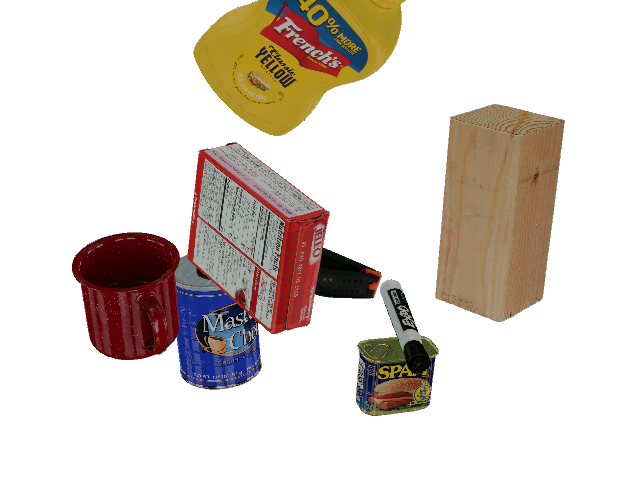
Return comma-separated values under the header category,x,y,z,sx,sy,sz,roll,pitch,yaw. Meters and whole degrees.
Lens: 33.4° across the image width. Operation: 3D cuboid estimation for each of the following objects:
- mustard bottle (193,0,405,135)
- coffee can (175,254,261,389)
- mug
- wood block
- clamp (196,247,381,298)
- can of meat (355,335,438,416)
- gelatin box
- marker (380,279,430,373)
category,x,y,z,sx,sy,sz,roll,pitch,yaw
mustard bottle,-0.001,-0.149,0.742,0.192,0.096,0.058,-28,22,45
coffee can,-0.127,0.095,1.301,0.103,0.140,0.103,-2,24,1
mug,-0.161,0.056,0.936,0.093,0.081,0.117,-20,37,-28
wood block,0.191,-0.031,1.144,0.090,0.206,0.090,20,28,38
clamp,-0.038,0.025,1.110,0.210,0.036,0.164,17,18,-6
can of meat,0.097,0.176,1.385,0.102,0.084,0.057,-4,24,-17
gelatin box,-0.036,-0.002,0.591,0.030,0.073,0.089,-16,39,-37
marker,0.068,0.070,0.871,0.020,0.020,0.121,0,28,-9
